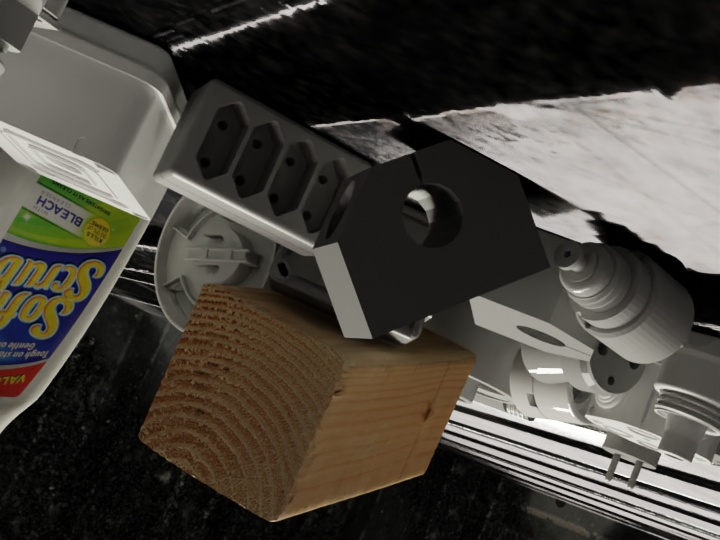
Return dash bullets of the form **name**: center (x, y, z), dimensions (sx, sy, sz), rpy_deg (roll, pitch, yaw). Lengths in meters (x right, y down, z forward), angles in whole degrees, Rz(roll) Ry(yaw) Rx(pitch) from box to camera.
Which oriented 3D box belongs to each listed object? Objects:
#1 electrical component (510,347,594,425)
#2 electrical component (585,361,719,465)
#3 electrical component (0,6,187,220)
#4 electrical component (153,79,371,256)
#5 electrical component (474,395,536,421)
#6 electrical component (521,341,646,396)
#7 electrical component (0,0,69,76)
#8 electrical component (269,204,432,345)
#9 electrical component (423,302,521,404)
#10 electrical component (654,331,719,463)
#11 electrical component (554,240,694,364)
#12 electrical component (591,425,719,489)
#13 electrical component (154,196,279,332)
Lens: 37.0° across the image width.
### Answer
- **electrical component**: center (0.133, 0.072, 0.693), dimensions (0.055, 0.055, 0.047), rpy_deg (30, 165, -37)
- **electrical component**: center (0.172, 0.074, 0.613), dimensions (0.080, 0.051, 0.080), rpy_deg (22, 171, 4)
- **electrical component**: center (-0.125, -0.073, 0.499), dimensions (0.078, 0.057, 0.113), rpy_deg (23, 171, 1)
- **electrical component**: center (-0.051, -0.045, 0.505), dimensions (0.083, 0.047, 0.076), rpy_deg (27, 170, -21)
- **electrical component**: center (0.120, 0.094, 0.880), dimensions (0.081, 0.043, 0.043), rpy_deg (17, 169, 36)
- **electrical component**: center (0.122, 0.043, 0.585), dimensions (0.045, 0.045, 0.055), rpy_deg (28, 169, -28)
- **electrical component**: center (-0.148, -0.102, 0.390), dimensions (0.058, 0.057, 0.078), rpy_deg (16, 168, 38)
- **electrical component**: center (0.007, -0.002, 0.559), dimensions (0.096, 0.061, 0.061), rpy_deg (24, 171, -1)
- **electrical component**: center (0.070, 0.058, 0.745), dimensions (0.108, 0.060, 0.108), rpy_deg (23, 171, 4)
- **electrical component**: center (0.168, 0.065, 0.538), dimensions (0.043, 0.062, 0.043), rpy_deg (23, 171, 4)
- **electrical component**: center (0.106, 0.010, 0.446), dimensions (0.078, 0.040, 0.040), rpy_deg (32, 167, -40)
- **electrical component**: center (0.181, 0.106, 0.701), dimensions (0.052, 0.073, 0.138), rpy_deg (30, 169, -34)
- **electrical component**: center (-0.078, -0.006, 0.642), dimensions (0.099, 0.099, 0.064), rpy_deg (19, 175, 28)
